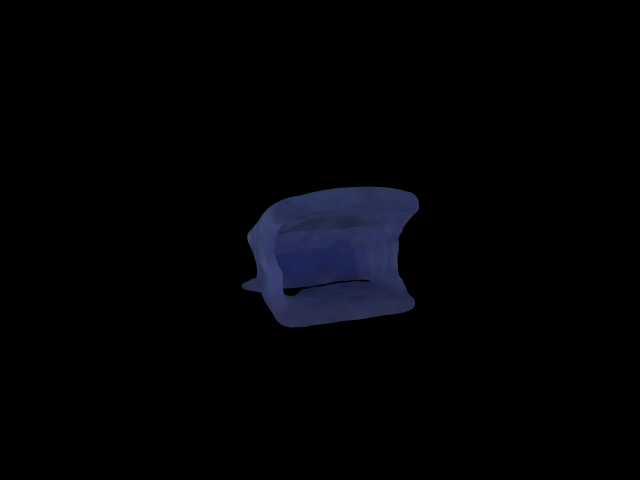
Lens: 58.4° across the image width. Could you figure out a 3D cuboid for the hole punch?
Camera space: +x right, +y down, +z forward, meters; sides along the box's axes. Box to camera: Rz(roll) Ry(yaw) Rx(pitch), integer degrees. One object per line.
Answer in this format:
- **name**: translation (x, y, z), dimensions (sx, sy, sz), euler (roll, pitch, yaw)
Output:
- **hole punch**: translation (0.004, 0.001, 0.400), dimensions (0.109, 0.091, 0.101), euler (-6, 17, -19)
